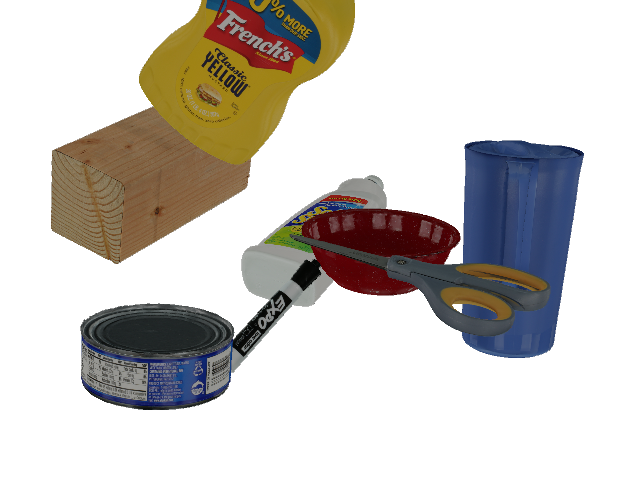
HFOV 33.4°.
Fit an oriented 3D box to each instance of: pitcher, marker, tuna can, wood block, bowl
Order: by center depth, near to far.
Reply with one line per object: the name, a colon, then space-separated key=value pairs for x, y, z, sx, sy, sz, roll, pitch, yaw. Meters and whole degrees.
tuna can: x=-0.092 y=0.065 z=0.603 sx=0.086 sy=0.034 sz=0.086 roll=4 pitch=14 yaw=-1
marker: x=-0.041 y=0.062 z=0.910 sx=0.020 sy=0.121 sz=0.020 roll=38 pitch=-17 yaw=13
wood block: x=-0.163 y=-0.069 z=1.068 sx=0.090 sy=0.091 sz=0.205 roll=25 pitch=34 yaw=23
bowl: x=0.060 y=0.015 z=1.086 sx=0.162 sy=0.055 sz=0.162 roll=1 pitch=18 yaw=-1
pitcher: x=0.223 y=0.009 z=1.224 sx=0.149 sy=0.243 sz=0.145 roll=-7 pitch=16 yaw=-33

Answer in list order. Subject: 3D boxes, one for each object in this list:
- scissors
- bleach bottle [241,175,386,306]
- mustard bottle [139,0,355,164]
scissors: x=0.061 y=0.030 z=0.762 sx=0.202 sy=0.016 sz=0.096 roll=8 pitch=26 yaw=14
bleach bottle: x=0.007 y=-0.015 z=1.324 sx=0.103 sy=0.068 sz=0.250 roll=13 pitch=36 yaw=24
mustard bottle: x=-0.034 y=-0.137 z=0.681 sx=0.192 sy=0.096 sz=0.058 roll=-44 pitch=7 yaw=39
